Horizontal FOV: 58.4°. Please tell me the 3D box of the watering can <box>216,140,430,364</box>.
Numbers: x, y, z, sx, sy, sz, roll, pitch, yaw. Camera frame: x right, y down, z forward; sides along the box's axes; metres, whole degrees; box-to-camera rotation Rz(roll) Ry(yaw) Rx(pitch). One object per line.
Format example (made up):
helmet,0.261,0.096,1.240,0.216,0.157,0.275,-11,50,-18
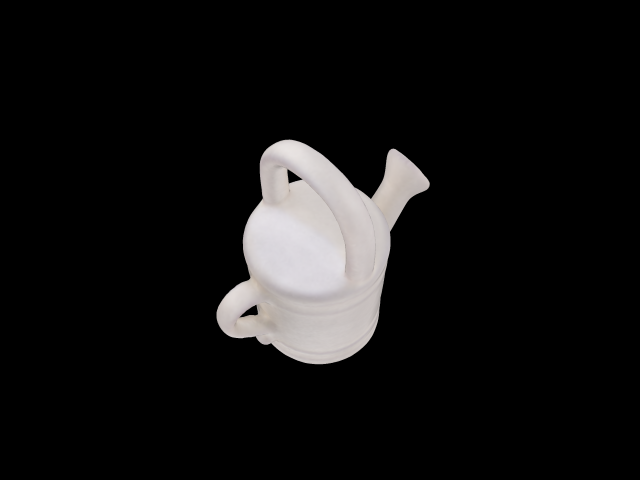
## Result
watering can,0.002,0.000,0.401,0.100,0.194,0.173,23,61,14
